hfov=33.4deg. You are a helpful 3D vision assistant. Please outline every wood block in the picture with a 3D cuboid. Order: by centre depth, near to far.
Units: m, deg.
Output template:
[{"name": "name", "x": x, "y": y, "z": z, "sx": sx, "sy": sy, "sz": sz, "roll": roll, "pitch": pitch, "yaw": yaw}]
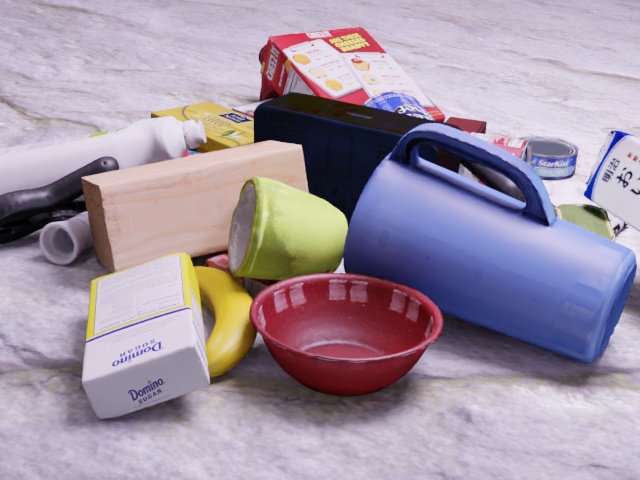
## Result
[{"name": "wood block", "x": -0.123, "y": -0.036, "z": 1.069, "sx": 0.205, "sy": 0.090, "sz": 0.091, "roll": -13, "pitch": 12, "yaw": -22}]

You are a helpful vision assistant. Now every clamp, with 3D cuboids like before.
[{"name": "clamp", "x": -0.289, "y": -0.029, "z": 1.109, "sx": 0.171, "sy": 0.120, "sz": 0.039, "roll": -20, "pitch": 66, "yaw": -16}, {"name": "clamp", "x": 0.227, "y": -0.035, "z": 1.170, "sx": 0.210, "sy": 0.036, "sz": 0.164, "roll": 41, "pitch": 1, "yaw": 33}]

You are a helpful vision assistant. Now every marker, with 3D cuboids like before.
[{"name": "marker", "x": 0.322, "y": -0.010, "z": 1.198, "sx": 0.020, "sy": 0.020, "sz": 0.120, "roll": 18, "pitch": 27, "yaw": 31}]

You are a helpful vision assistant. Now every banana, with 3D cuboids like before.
[{"name": "banana", "x": -0.089, "y": 0.067, "z": 0.945, "sx": 0.069, "sy": 0.037, "sz": 0.198, "roll": 2, "pitch": 23, "yaw": -4}]

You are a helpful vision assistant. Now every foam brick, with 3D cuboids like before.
[{"name": "foam brick", "x": 0.186, "y": -0.126, "z": 1.410, "sx": 0.051, "sy": 0.053, "sz": 0.078, "roll": 10, "pitch": 23, "yaw": 16}]

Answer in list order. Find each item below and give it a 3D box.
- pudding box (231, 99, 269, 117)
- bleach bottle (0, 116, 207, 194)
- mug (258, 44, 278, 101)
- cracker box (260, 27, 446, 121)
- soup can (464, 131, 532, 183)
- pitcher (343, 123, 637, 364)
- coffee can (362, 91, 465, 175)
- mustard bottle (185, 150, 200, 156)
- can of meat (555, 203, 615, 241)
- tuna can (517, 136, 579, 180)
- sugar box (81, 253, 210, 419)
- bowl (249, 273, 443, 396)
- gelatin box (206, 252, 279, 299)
[{"name": "pudding box", "x": -0.056, "y": -0.161, "z": 1.479, "sx": 0.114, "sy": 0.039, "sz": 0.089, "roll": 24, "pitch": 29, "yaw": 34}, {"name": "bleach bottle", "x": -0.249, "y": -0.088, "z": 1.165, "sx": 0.251, "sy": 0.068, "sz": 0.102, "roll": -13, "pitch": 16, "yaw": 4}, {"name": "mug", "x": -0.053, "y": -0.231, "z": 1.572, "sx": 0.093, "sy": 0.081, "sz": 0.117, "roll": 22, "pitch": -34, "yaw": -34}, {"name": "cracker box", "x": 0.042, "y": -0.198, "z": 1.453, "sx": 0.163, "sy": 0.072, "sz": 0.214, "roll": -13, "pitch": 50, "yaw": -33}, {"name": "soup can", "x": 0.205, "y": -0.097, "z": 1.325, "sx": 0.102, "sy": 0.068, "sz": 0.068, "roll": 11, "pitch": 24, "yaw": 19}, {"name": "pitcher", "x": 0.154, "y": 0.008, "z": 0.956, "sx": 0.243, "sy": 0.145, "sz": 0.149, "roll": 22, "pitch": -15, "yaw": 21}, {"name": "coffee can", "x": 0.102, "y": -0.108, "z": 1.281, "sx": 0.102, "sy": 0.103, "sz": 0.140, "roll": -2, "pitch": 27, "yaw": -13}, {"name": "mustard bottle", "x": -0.172, "y": -0.075, "z": 1.238, "sx": 0.192, "sy": 0.058, "sz": 0.096, "roll": 13, "pitch": 27, "yaw": 21}, {"name": "can of meat", "x": 0.251, "y": 0.020, "z": 1.038, "sx": 0.057, "sy": 0.084, "sz": 0.102, "roll": 6, "pitch": 24, "yaw": 5}, {"name": "tuna can", "x": 0.296, "y": -0.109, "z": 1.405, "sx": 0.086, "sy": 0.034, "sz": 0.086, "roll": 2, "pitch": 23, "yaw": -1}, {"name": "sugar box", "x": -0.144, "y": 0.075, "z": 0.885, "sx": 0.093, "sy": 0.048, "sz": 0.176, "roll": -18, "pitch": 28, "yaw": 0}, {"name": "bowl", "x": 0.020, "y": 0.084, "z": 0.895, "sx": 0.162, "sy": 0.055, "sz": 0.162, "roll": 2, "pitch": 23, "yaw": -1}, {"name": "gelatin box", "x": -0.055, "y": 0.033, "z": 1.038, "sx": 0.089, "sy": 0.030, "sz": 0.073, "roll": 21, "pitch": 29, "yaw": 35}]
